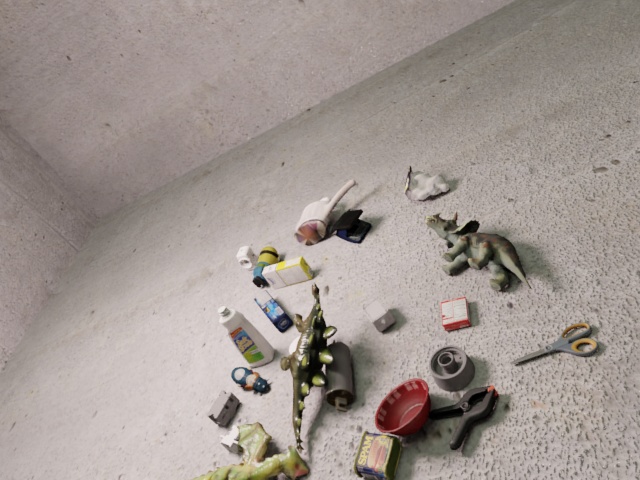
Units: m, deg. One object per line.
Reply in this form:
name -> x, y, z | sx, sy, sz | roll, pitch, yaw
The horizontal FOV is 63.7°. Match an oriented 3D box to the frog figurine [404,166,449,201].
frog figurine -> 0.402, -0.202, 1.941 | 0.159, 0.120, 0.140 | 13, 33, 6

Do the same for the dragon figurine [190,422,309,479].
dragon figurine -> -0.223, 0.599, 1.366 | 0.409, 0.120, 0.248 | -4, 34, 27

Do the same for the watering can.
watering can -> 0.006, -0.106, 2.114 | 0.342, 0.103, 0.230 | -36, 24, 34
